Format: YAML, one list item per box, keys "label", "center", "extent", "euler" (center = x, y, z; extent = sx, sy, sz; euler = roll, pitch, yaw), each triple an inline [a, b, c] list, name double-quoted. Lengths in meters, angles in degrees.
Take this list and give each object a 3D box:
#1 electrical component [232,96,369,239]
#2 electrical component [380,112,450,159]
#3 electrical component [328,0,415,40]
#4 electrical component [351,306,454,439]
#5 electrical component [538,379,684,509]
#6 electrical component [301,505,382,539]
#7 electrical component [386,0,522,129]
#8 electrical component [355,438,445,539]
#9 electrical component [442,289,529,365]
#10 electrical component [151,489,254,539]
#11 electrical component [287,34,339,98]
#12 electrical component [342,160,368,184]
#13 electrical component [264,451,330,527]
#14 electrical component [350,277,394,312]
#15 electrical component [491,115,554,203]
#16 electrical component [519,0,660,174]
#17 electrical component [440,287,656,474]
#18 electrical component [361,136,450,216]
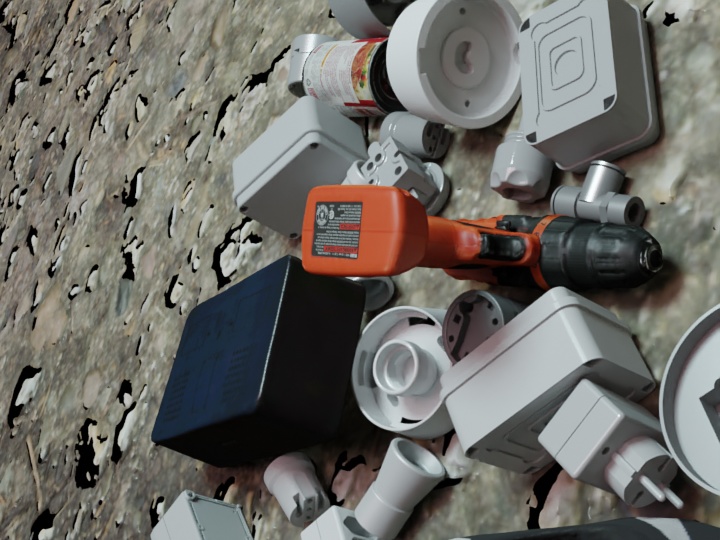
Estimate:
- label: "electrical component"
  center: [-0.053, -0.089, 0.957]
  extent: [0.113, 0.078, 0.057]
  euler: [-38, 42, 29]
- label: "electrical component"
  center: [0.046, -0.110, 0.888]
  extent: [0.046, 0.040, 0.040]
  euler: [10, 78, 46]
- label: "electrical component"
  center: [0.021, -0.249, 0.947]
  extent: [0.064, 0.099, 0.099]
  euler: [0, 70, 55]
- label: "electrical component"
  center: [0.043, 0.074, 0.788]
  extent: [0.099, 0.064, 0.099]
  euler: [-10, 73, 36]
- label: "electrical component"
  center: [0.155, 0.110, 0.618]
  extent: [0.047, 0.066, 0.076]
  euler: [-55, 39, 11]
- label: "electrical component"
  center: [-0.019, 0.220, 0.771]
  extent: [0.077, 0.047, 0.065]
  euler: [-44, 42, 24]
- label: "electrical component"
  center: [0.071, -0.165, 0.838]
  extent: [0.060, 0.108, 0.108]
  euler: [14, 80, 57]
- label: "electrical component"
  center: [0.025, 0.157, 0.761]
  extent: [0.065, 0.044, 0.044]
  euler: [-59, 38, 15]
- label: "electrical component"
  center: [0.092, 0.043, 0.735]
  extent: [0.055, 0.047, 0.055]
  euler: [-12, 74, 46]
- label: "electrical component"
  center: [-0.123, 0.237, 0.869]
  extent: [0.061, 0.062, 0.096]
  euler: [-52, 40, 15]
- label: "electrical component"
  center: [-0.041, -0.190, 1.020]
  extent: [0.055, 0.055, 0.047]
  euler: [-6, 69, 47]
- label: "electrical component"
  center: [-0.001, -0.064, 0.916]
  extent: [0.046, 0.040, 0.040]
  euler: [-52, 39, 26]
- label: "electrical component"
  center: [-0.048, 0.172, 0.839]
  extent: [0.040, 0.040, 0.046]
  euler: [-52, 45, 15]
- label: "electrical component"
  center: [0.000, 0.000, 0.874]
  extent: [0.045, 0.045, 0.055]
  euler: [-42, 43, 26]
- label: "electrical component"
  center: [0.121, -0.084, 0.783]
  extent: [0.043, 0.043, 0.062]
  euler: [-3, 67, 48]
- label: "electrical component"
  center: [0.160, -0.133, 0.755]
  extent: [0.078, 0.057, 0.113]
  euler: [-23, 55, 40]
- label: "electrical component"
  center: [0.115, 0.071, 0.676]
  extent: [0.113, 0.078, 0.057]
  euler: [-42, 46, 26]
- label: "electrical component"
  center: [0.038, -0.070, 0.860]
  extent: [0.048, 0.055, 0.066]
  euler: [-47, 41, 21]
